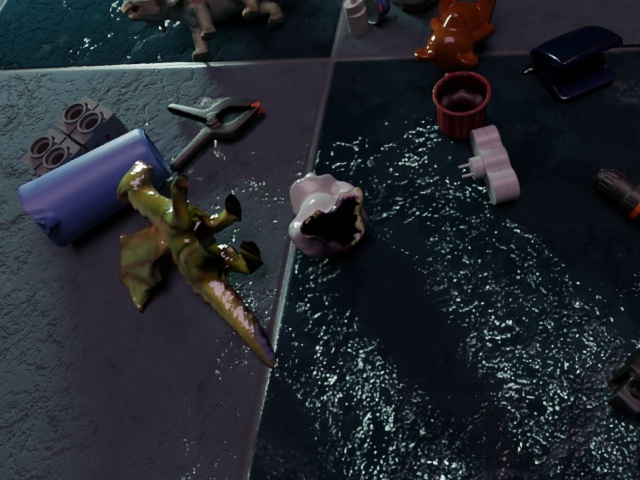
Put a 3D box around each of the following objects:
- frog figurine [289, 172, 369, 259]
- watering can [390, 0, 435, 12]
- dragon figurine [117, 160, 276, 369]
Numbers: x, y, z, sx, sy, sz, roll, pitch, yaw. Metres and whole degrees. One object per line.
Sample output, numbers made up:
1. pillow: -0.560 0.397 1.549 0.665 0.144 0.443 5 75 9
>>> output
1. frog figurine: 0.003 -0.043 0.852 0.138 0.121 0.161 -50 27 -3
2. watering can: 0.121 -0.582 1.021 0.103 0.222 0.353 -44 59 11
3. dragon figurine: -0.233 0.043 0.853 0.240 0.122 0.413 -25 80 29
